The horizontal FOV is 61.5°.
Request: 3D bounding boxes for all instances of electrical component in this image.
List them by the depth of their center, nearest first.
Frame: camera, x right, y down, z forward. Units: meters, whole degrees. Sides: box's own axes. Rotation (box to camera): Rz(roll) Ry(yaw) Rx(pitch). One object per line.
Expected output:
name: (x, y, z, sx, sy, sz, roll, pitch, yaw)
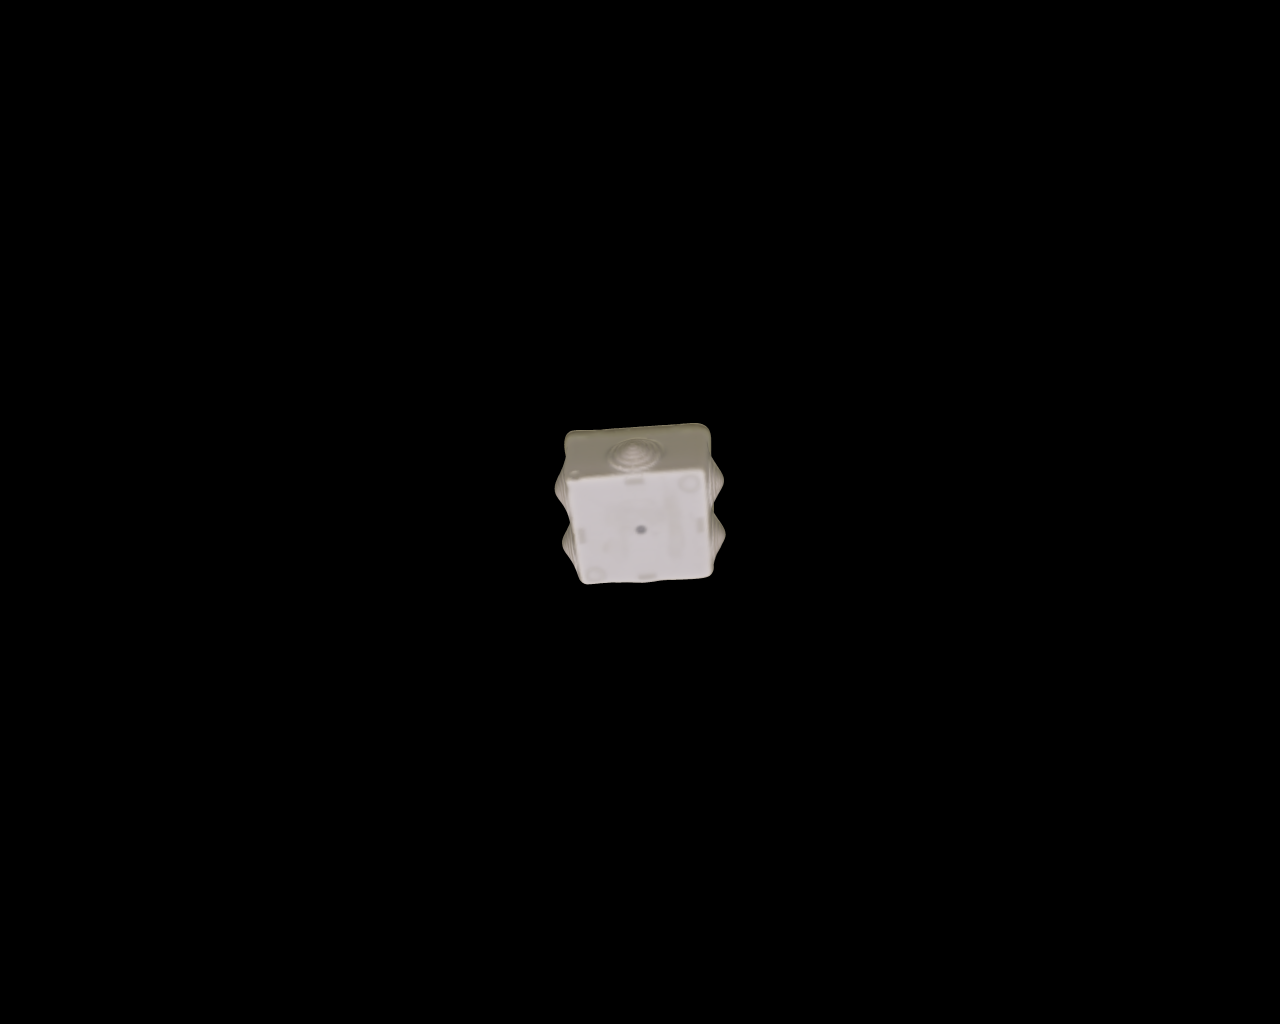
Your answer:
electrical component: (0.001, -0.003, 0.650, 0.100, 0.099, 0.048, -3, 36, 2)
